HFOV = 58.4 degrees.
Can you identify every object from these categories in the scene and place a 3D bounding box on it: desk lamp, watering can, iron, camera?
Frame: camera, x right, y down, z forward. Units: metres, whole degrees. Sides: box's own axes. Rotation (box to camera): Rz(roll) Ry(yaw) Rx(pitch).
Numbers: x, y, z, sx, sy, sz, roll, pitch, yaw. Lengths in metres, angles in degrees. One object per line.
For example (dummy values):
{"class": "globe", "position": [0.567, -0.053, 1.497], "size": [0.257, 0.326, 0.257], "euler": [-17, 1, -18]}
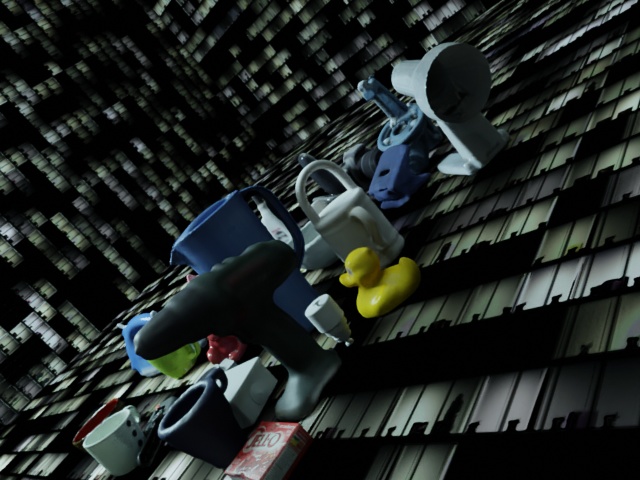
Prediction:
{"class": "desk lamp", "position": [0.212, -0.215, 0.946], "size": [0.118, 0.214, 0.203], "euler": [-42, 14, -6]}
{"class": "watering can", "position": [0.033, -0.038, 0.909], "size": [0.172, 0.194, 0.101], "euler": [-23, 22, 52]}
{"class": "iron", "position": [-0.371, 0.218, 1.317], "size": [0.257, 0.141, 0.119], "euler": [-28, 18, 43]}
{"class": "camera", "position": [0.104, -0.171, 1.349], "size": [0.143, 0.101, 0.136], "euler": [-46, 14, -20]}

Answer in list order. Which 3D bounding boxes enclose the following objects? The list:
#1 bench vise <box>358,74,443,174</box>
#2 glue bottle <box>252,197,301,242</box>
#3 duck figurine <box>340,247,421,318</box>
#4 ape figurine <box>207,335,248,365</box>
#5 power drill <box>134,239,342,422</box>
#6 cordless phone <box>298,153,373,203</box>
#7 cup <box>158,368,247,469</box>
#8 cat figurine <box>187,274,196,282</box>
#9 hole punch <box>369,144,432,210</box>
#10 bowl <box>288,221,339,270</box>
{"class": "bench vise", "position": [0.159, -0.258, 1.218], "size": [0.121, 0.220, 0.207], "euler": [-36, 14, 17]}
{"class": "glue bottle", "position": [-0.100, -0.040, 1.331], "size": [0.078, 0.173, 0.037], "euler": [-28, 19, 42]}
{"class": "duck figurine", "position": [0.074, 0.046, 0.762], "size": [0.104, 0.086, 0.077], "euler": [-33, 15, 28]}
{"class": "ape figurine", "position": [-0.173, 0.175, 1.014], "size": [0.077, 0.092, 0.076], "euler": [-37, 14, 14]}
{"class": "power drill", "position": [-0.079, 0.115, 0.692], "size": [0.075, 0.208, 0.230], "euler": [-25, 21, 49]}
{"class": "cordless phone", "position": [0.015, -0.115, 1.229], "size": [0.094, 0.185, 0.147], "euler": [-44, 14, -14]}
{"class": "cup", "position": [-0.133, 0.229, 0.721], "size": [0.091, 0.095, 0.118], "euler": [-30, 17, 38]}
{"class": "cat figurine", "position": [-0.302, 0.141, 1.425], "size": [0.067, 0.118, 0.128], "euler": [-28, 18, 42]}
{"class": "hole punch", "position": [0.142, -0.121, 1.104], "size": [0.101, 0.091, 0.108], "euler": [-45, 14, -17]}
{"class": "bowl", "position": [0.010, 0.004, 1.100], "size": [0.167, 0.075, 0.167], "euler": [-38, 14, 11]}
